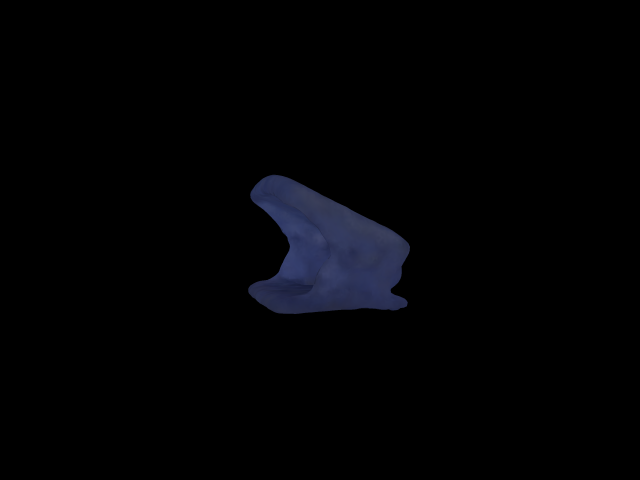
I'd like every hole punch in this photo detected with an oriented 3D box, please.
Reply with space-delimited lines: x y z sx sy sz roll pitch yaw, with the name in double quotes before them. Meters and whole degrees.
"hole punch" 0.004 0.001 0.400 0.101 0.091 0.108 -1 4 -19
